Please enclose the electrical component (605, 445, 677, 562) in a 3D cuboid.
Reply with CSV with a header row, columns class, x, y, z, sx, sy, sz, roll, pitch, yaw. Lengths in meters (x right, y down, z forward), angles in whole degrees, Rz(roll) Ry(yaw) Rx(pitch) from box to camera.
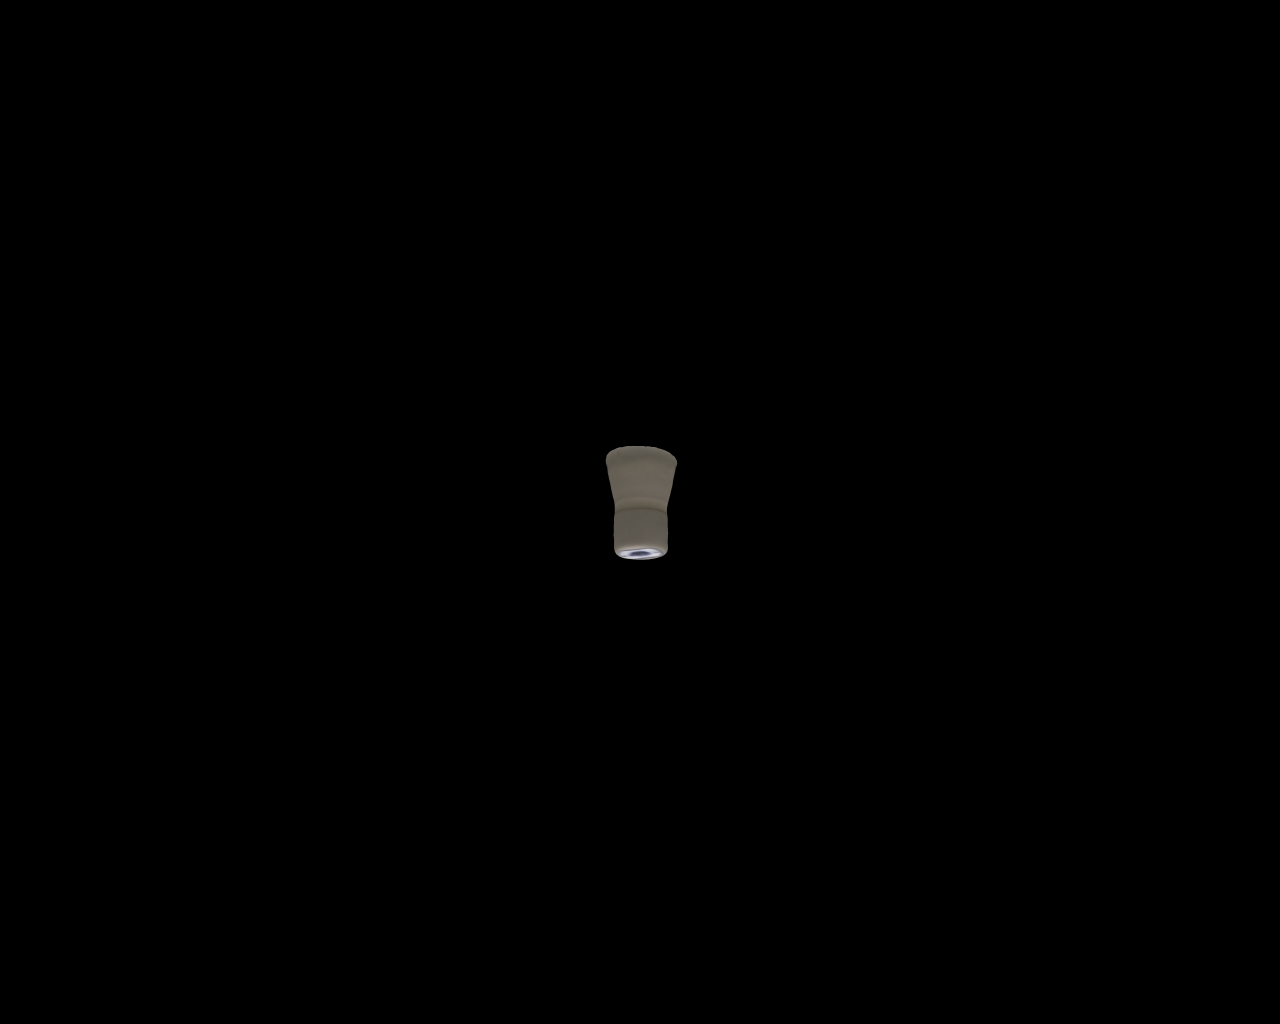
class,x,y,z,sx,sy,sz,roll,pitch,yaw
electrical component,0.001,-0.003,0.650,0.044,0.065,0.044,0,-18,0
